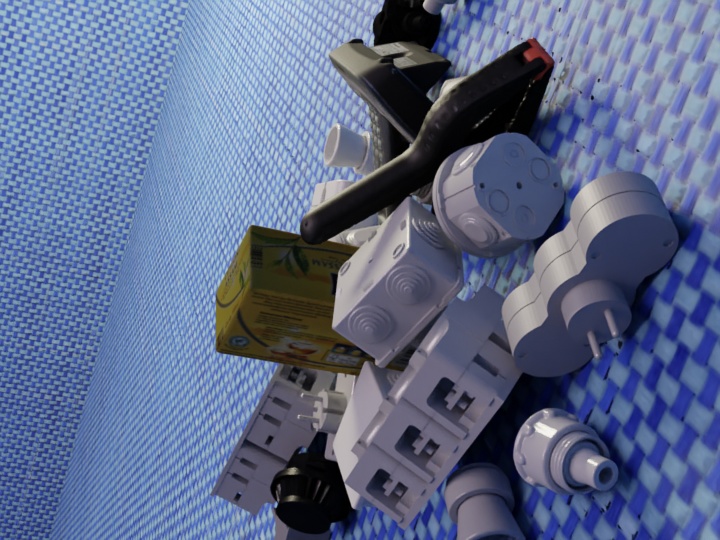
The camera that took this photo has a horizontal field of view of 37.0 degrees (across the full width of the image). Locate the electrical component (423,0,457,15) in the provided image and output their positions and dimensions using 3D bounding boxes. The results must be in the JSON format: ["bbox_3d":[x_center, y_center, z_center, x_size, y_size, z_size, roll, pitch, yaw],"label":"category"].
[{"bbox_3d":[0.077,-0.258,0.963,0.062,0.043,0.043,120,154,-44],"label":"electrical component"}]

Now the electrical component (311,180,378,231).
[{"bbox_3d":[-0.015,-0.054,1.078,0.095,0.054,0.059,-178,100,-71],"label":"electrical component"}]

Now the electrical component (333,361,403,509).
[{"bbox_3d":[0.022,0.135,0.867,0.099,0.048,0.099,-115,42,-61],"label":"electrical component"}]

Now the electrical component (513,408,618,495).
[{"bbox_3d":[0.121,0.108,0.613,0.062,0.048,0.048,17,95,64],"label":"electrical component"}]

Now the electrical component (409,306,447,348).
[{"bbox_3d":[0.061,0.048,0.783,0.044,0.065,0.044,-49,17,20],"label":"electrical component"}]

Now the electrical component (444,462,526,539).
[{"bbox_3d":[0.080,0.159,0.695,0.055,0.045,0.045,-100,29,-49],"label":"electrical component"}]

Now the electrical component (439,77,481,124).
[{"bbox_3d":[0.087,-0.132,0.855,0.081,0.043,0.043,-163,85,-71],"label":"electrical component"}]

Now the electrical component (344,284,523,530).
[{"bbox_3d":[0.053,0.090,0.726,0.089,0.062,0.150,-46,-12,-49],"label":"electrical component"}]

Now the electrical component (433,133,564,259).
[{"bbox_3d":[0.094,-0.051,0.733,0.051,0.080,0.080,-24,56,61],"label":"electrical component"}]

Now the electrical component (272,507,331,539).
[{"bbox_3d":[-0.060,0.263,1.030,0.081,0.042,0.063,-126,50,-66],"label":"electrical component"}]

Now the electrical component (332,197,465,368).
[{"bbox_3d":[0.025,0.006,0.756,0.099,0.048,0.099,-47,18,24],"label":"electrical component"}]

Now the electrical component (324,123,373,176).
[{"bbox_3d":[-0.004,-0.120,1.087,0.045,0.055,0.045,-168,90,-71],"label":"electrical component"}]

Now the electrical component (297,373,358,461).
[{"bbox_3d":[-0.018,0.126,0.943,0.047,0.076,0.083,165,115,-69],"label":"electrical component"}]

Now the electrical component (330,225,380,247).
[{"bbox_3d":[0.000,0.000,0.972,0.080,0.051,0.080,169,90,-81],"label":"electrical component"}]

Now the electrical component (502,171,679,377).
[{"bbox_3d":[0.133,0.017,0.620,0.073,0.052,0.138,-98,28,-45],"label":"electrical component"}]

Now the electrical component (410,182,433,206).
[{"bbox_3d":[0.056,-0.075,0.880,0.048,0.062,0.048,-168,90,-71],"label":"electrical component"}]

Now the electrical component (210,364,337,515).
[{"bbox_3d":[-0.074,0.146,1.057,0.186,0.060,0.105,-61,2,40],"label":"electrical component"}]
